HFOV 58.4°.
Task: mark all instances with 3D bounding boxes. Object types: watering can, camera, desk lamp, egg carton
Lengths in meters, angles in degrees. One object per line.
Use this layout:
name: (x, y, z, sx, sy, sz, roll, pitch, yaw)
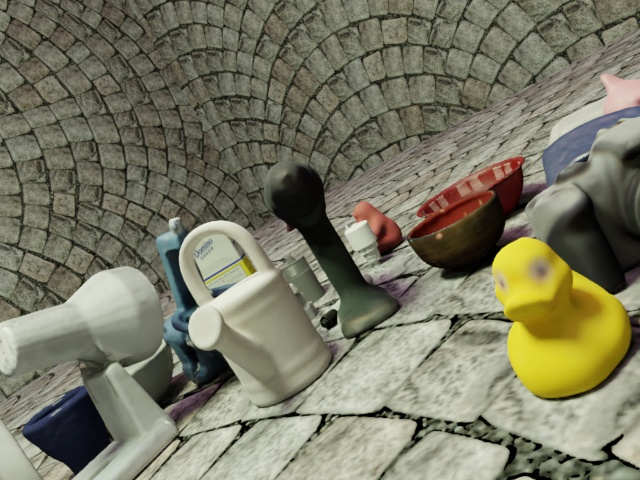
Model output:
watering can: (-0.077, 0.070, 0.602, 0.101, 0.194, 0.173, -31, 8, -2)
camera: (0.231, -0.029, 0.404, 0.143, 0.101, 0.137, -30, 8, 9)
desk lamp: (-0.254, 0.156, 0.658, 0.117, 0.213, 0.204, -25, 9, 35)
egg carton: (0.366, -0.140, 0.728, 0.150, 0.069, 0.107, -27, 9, 30)

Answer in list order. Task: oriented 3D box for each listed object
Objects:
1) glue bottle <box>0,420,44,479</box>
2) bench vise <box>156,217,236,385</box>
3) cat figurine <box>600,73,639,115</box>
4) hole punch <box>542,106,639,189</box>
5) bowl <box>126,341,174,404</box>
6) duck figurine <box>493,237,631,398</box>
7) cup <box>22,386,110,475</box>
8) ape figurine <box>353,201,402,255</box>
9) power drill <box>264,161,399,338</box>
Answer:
glue bottle: (-0.391, 0.255, 0.701, 0.037, 0.173, 0.078, -36, 9, -33)
bench vise: (-0.177, 0.088, 0.772, 0.207, 0.220, 0.122, -27, 8, 24)
cat figurine: (0.331, -0.127, 0.593, 0.067, 0.118, 0.128, -26, 9, 33)
hole punch: (0.264, -0.061, 0.520, 0.108, 0.091, 0.101, -26, 9, 31)
bowl: (-0.281, 0.224, 0.853, 0.167, 0.075, 0.167, -30, 8, 5)
duck figurine: (0.145, 0.037, 0.367, 0.077, 0.086, 0.105, -25, 10, 37)
cup: (-0.320, 0.253, 0.737, 0.117, 0.095, 0.092, -23, 11, 44)
ape figurine: (0.088, -0.021, 0.950, 0.076, 0.092, 0.078, -28, 8, 17)
power drill: (0.006, 0.002, 0.665, 0.075, 0.208, 0.229, -31, 8, -1)
